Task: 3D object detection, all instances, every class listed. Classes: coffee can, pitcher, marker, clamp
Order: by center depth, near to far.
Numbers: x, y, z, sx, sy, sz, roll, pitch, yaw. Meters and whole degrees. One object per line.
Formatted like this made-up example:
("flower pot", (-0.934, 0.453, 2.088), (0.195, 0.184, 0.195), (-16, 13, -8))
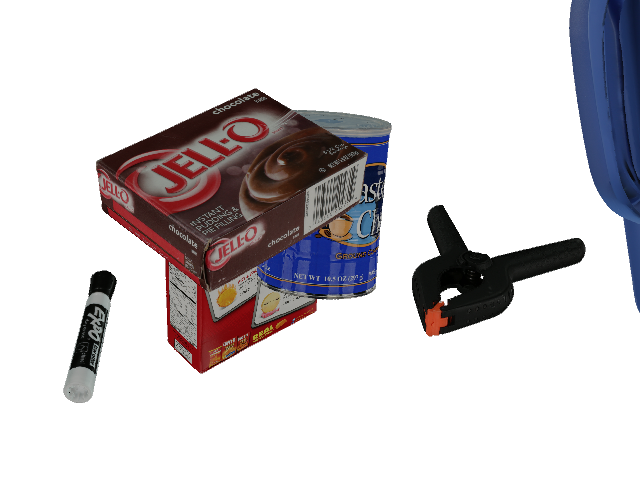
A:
("pitcher", (0.215, -0.065, 0.590), (0.149, 0.243, 0.145), (-7, 22, 11))
("marker", (-0.157, 0.062, 0.733), (0.020, 0.020, 0.121), (0, 37, -1))
("coffee can", (0.002, -0.033, 0.893), (0.103, 0.140, 0.103), (4, 14, -1))
("clamp", (0.139, 0.026, 1.020), (0.165, 0.036, 0.209), (18, 34, 30))

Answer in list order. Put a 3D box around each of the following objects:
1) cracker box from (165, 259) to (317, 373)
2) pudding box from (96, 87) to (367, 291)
("cracker box", (-0.077, 0.008, 1.085), (0.163, 0.214, 0.072), (-26, 46, -35))
("pudding box", (-0.046, -0.030, 0.559), (0.113, 0.039, 0.090), (-29, 49, -35))
